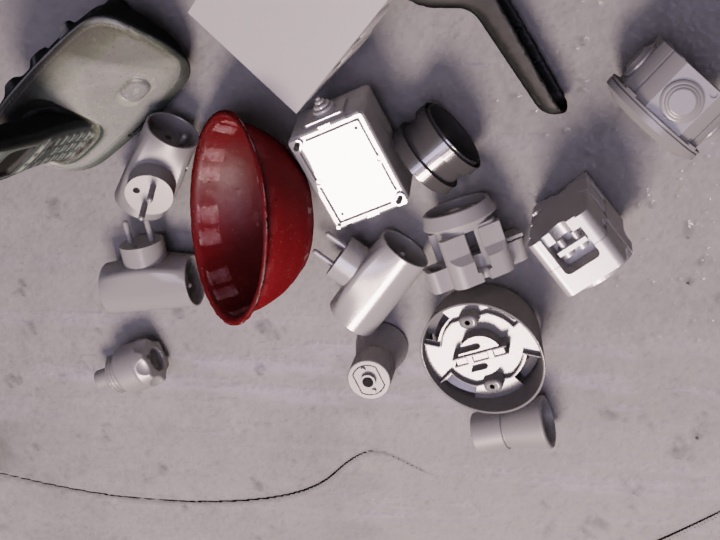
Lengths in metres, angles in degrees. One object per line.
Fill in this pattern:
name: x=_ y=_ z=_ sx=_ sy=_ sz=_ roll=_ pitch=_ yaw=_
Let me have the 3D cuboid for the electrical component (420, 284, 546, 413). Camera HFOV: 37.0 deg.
electrical component: x=0.097 y=0.062 z=0.847 sx=0.099 sy=0.064 sz=0.099 roll=4 pitch=114 yaw=10

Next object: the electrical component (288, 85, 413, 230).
electrical component: x=-0.008 y=-0.091 z=0.799 sx=0.062 sy=0.061 sz=0.096 roll=-20 pitch=118 yaw=19

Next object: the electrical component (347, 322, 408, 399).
electrical component: x=0.012 y=0.075 z=0.870 sx=0.044 sy=0.065 sz=0.044 roll=4 pitch=113 yaw=10

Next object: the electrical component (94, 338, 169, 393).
electrical component: x=-0.201 y=0.086 z=0.932 sx=0.062 sy=0.043 sz=0.043 roll=-21 pitch=107 yaw=20

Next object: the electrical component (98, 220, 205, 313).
electrical component: x=-0.175 y=-0.005 z=0.887 sx=0.077 sy=0.044 sz=0.079 roll=-5 pitch=112 yaw=14

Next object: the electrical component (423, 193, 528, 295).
electrical component: x=0.082 y=-0.023 z=0.816 sx=0.078 sy=0.058 sz=0.057 roll=-22 pitch=104 yaw=-6

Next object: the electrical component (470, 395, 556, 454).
electrical component: x=0.124 y=0.130 z=0.885 sx=0.065 sy=0.044 sz=0.044 roll=-13 pitch=110 yaw=22

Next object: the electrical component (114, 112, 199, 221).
electrical component: x=-0.160 y=-0.069 z=0.831 sx=0.043 sy=0.079 sz=0.077 roll=21 pitch=127 yaw=-17

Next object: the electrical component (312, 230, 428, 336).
electrical component: x=0.000 y=0.000 z=0.852 sx=0.079 sy=0.044 sz=0.077 roll=35 pitch=115 yaw=-4

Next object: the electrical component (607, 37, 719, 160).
electrical component: x=0.213 y=-0.118 z=0.738 sx=0.080 sy=0.080 sz=0.051 roll=40 pitch=110 yaw=-7

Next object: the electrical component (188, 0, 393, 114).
electrical component: x=-0.022 y=-0.211 z=0.731 sx=0.105 sy=0.060 sz=0.186 roll=43 pitch=133 yaw=-4

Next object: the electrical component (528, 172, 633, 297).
electrical component: x=0.161 y=-0.024 z=0.783 sx=0.050 sy=0.089 sz=0.055 roll=-35 pitch=102 yaw=23
